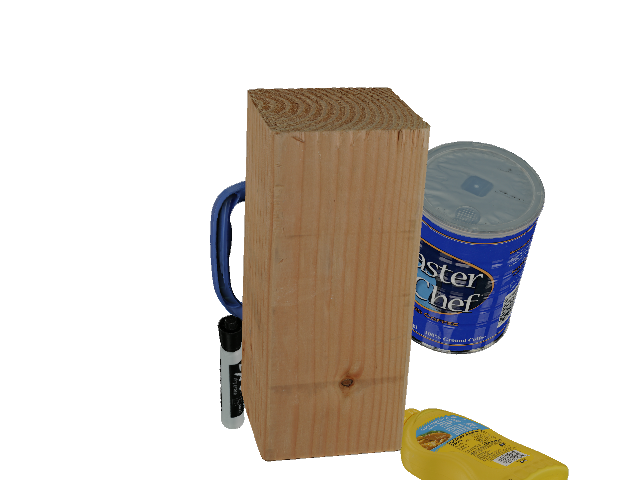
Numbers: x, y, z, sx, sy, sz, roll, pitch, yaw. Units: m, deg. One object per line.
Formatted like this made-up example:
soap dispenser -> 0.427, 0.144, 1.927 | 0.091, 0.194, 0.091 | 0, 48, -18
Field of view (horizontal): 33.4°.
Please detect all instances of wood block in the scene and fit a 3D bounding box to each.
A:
wood block -> 0.003, 0.019, 0.643 | 0.090, 0.206, 0.090 | -2, 23, -12

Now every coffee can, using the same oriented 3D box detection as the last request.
coffee can -> 0.113, 0.007, 0.849 | 0.103, 0.103, 0.140 | 2, -45, -2

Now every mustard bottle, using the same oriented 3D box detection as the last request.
mustard bottle -> 0.134, 0.207, 1.024 | 0.096, 0.058, 0.192 | -14, 24, -37

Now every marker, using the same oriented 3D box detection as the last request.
marker -> -0.069, 0.102, 0.825 | 0.020, 0.121, 0.020 | 2, 43, -2

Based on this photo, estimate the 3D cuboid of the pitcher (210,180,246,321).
pitcher -> -0.026, 0.046, 1.135 | 0.149, 0.243, 0.144 | 9, 13, 22
